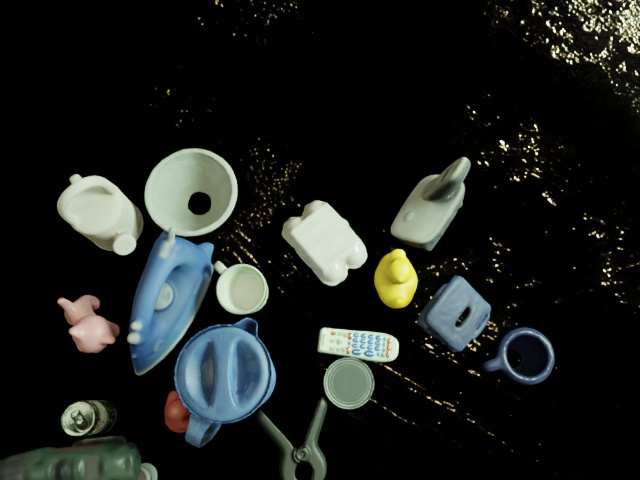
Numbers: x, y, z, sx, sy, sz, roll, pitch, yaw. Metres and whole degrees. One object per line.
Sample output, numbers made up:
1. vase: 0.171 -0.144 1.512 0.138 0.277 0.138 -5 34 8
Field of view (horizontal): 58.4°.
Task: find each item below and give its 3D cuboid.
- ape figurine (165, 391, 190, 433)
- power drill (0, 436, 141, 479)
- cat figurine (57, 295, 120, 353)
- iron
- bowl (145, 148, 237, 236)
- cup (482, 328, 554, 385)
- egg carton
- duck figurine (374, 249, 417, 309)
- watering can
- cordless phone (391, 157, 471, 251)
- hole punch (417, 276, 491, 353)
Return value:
1. ape figurine: -0.226 0.282 0.945 0.076 0.092 0.077 -35 77 -9
2. power drill: -0.376 0.345 0.867 0.229 0.208 0.075 -7 74 -2
3. cat figurine: -0.395 0.145 0.970 0.067 0.118 0.127 -43 79 -11
4. iron: -0.275 0.102 0.970 0.118 0.141 0.258 17 75 5
5. bowl: -0.230 -0.078 1.054 0.167 0.075 0.167 0 75 0
6. cup: 0.322 0.203 0.967 0.118 0.095 0.091 -16 75 -4
7. egg carton: 0.010 0.004 1.035 0.107 0.069 0.150 -40 78 -10
8. duck figurine: 0.137 0.066 1.009 0.077 0.086 0.104 0 74 0
9. watering can: -0.375 -0.049 0.984 0.172 0.194 0.101 27 76 7
10. cordless phone: 0.197 -0.066 0.994 0.094 0.185 0.148 29 77 8
11. hole punch: 0.237 0.128 0.990 0.101 0.091 0.109 37 78 10
